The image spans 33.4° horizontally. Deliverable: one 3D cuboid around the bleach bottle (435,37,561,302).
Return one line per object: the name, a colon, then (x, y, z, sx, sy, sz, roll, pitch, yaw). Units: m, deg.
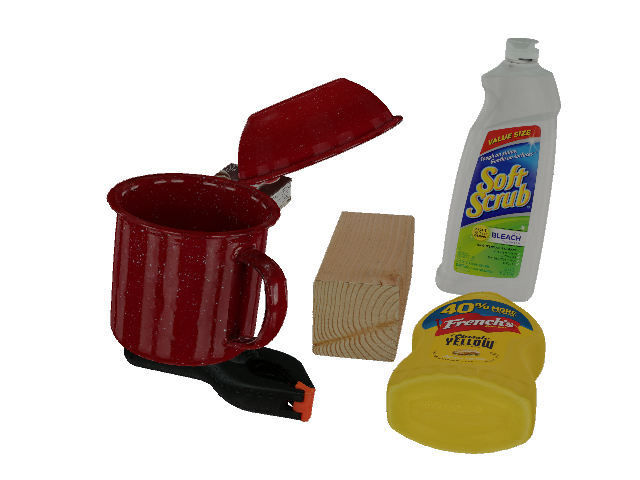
bleach bottle: (0.174, -0.069, 1.034, 0.103, 0.251, 0.068, 8, 20, 13)

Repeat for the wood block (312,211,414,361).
wood block: (0.052, 0.046, 1.197, 0.091, 0.090, 0.206, 4, 23, 8)

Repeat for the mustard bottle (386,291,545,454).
mustard bottle: (0.112, 0.082, 0.766, 0.096, 0.058, 0.191, 2, 19, 15)

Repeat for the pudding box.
pudding box: (-0.100, -0.053, 1.331, 0.090, 0.039, 0.113, 14, 34, 22)

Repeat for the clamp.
clamp: (-0.069, 0.102, 0.915, 0.172, 0.039, 0.120, 21, 32, 25)

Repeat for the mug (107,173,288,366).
mug: (-0.063, 0.020, 0.582, 0.117, 0.081, 0.093, 23, 26, 33)

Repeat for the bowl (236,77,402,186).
bowl: (-0.012, -0.102, 0.947, 0.162, 0.055, 0.162, -22, 9, 3)
